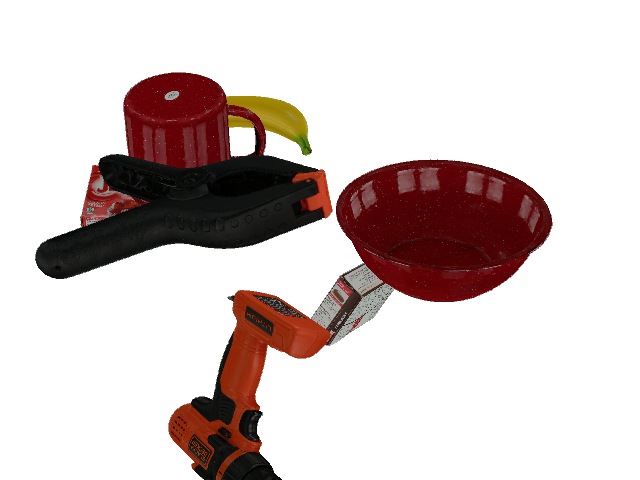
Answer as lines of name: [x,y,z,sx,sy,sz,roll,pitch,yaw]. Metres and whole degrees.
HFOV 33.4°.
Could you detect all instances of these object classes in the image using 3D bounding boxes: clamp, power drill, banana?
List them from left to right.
clamp: [-0.082,-0.016,0.631,0.172,0.039,0.120,-1,39,24]
banana: [-0.096,-0.141,1.235,0.198,0.037,0.069,8,41,17]
power drill: [-0.060,0.155,1.017,0.057,0.188,0.185,14,13,-47]

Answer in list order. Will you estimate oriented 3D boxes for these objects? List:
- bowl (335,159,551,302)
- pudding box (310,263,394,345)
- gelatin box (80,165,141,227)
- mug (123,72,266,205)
bowl: [0.091,-0.001,0.813,0.162,0.055,0.162,0,32,0]
pudding box: [0.044,0.064,1.226,0.039,0.090,0.113,42,35,14]
gelatin box: [-0.189,-0.039,1.065,0.089,0.073,0.030,5,-43,-4]
mug: [-0.102,-0.082,0.858,0.117,0.081,0.093,-1,38,-1]
